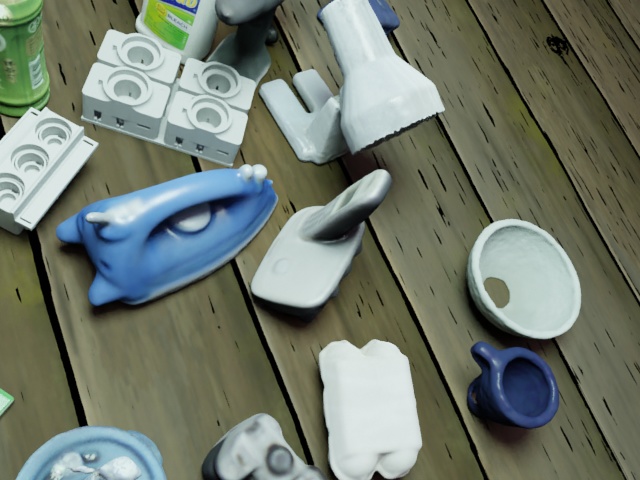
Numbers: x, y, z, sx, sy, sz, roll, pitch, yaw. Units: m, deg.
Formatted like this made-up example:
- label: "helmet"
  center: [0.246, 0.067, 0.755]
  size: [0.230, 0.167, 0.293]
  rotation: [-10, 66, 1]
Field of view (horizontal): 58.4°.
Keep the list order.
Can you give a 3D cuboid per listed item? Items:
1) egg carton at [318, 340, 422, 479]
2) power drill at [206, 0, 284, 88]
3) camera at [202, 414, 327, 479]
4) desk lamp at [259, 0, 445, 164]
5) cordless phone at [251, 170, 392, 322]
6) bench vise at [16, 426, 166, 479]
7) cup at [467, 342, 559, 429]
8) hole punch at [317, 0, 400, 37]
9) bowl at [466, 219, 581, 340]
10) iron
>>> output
- label: "egg carton"
  center: [0.052, 0.185, 0.631]
  size: [0.107, 0.069, 0.150]
  rotation: [2, 66, -22]
- label: "power drill"
  center: [-0.082, -0.278, 0.710]
  size: [0.076, 0.208, 0.230]
  rotation: [29, 59, -7]
- label: "camera"
  center: [-0.063, 0.257, 0.531]
  size: [0.137, 0.100, 0.143]
  rotation: [-35, 83, -31]
- label: "desk lamp"
  center: [0.033, -0.179, 0.709]
  size: [0.118, 0.213, 0.203]
  rotation: [-27, 79, -30]
- label: "cordless phone"
  center: [0.006, 0.002, 0.629]
  size: [0.094, 0.184, 0.148]
  rotation: [30, 59, -6]
- label: "bench vise"
  center: [-0.187, 0.231, 0.422]
  size: [0.121, 0.219, 0.207]
  rotation: [29, 59, -8]
- label: "cup"
  center: [0.210, 0.175, 0.686]
  size: [0.118, 0.094, 0.092]
  rotation: [43, 58, 1]
- label: "hole punch"
  center: [0.066, -0.357, 0.877]
  size: [0.101, 0.091, 0.108]
  rotation: [-36, 83, -31]
- label: "bowl"
  center: [0.260, 0.061, 0.772]
  size: [0.168, 0.074, 0.167]
  rotation: [9, 63, -18]
- label: "iron"
  center: [-0.136, -0.033, 0.613]
  size: [0.259, 0.141, 0.118]
  rotation: [-26, 78, -30]
